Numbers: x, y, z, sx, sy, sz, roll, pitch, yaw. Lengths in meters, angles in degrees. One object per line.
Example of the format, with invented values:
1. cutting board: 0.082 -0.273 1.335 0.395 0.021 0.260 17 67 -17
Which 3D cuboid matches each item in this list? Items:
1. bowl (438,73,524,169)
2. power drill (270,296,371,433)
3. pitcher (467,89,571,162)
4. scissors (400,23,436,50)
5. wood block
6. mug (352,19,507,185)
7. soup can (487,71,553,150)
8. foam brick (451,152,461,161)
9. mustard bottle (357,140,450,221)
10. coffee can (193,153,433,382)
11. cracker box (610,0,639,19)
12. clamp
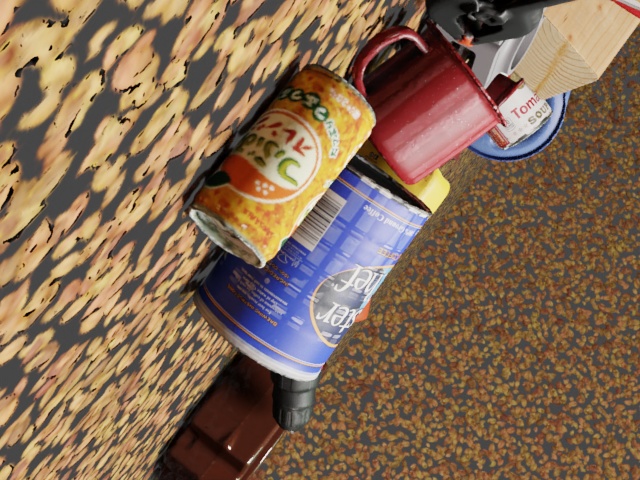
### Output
1. bowl: 0.097 -0.096 0.906 0.162 0.055 0.162 -45 179 -1
2. power drill: 0.002 0.081 1.085 0.187 0.057 0.184 -47 147 -63
3. pitcher: 0.224 -0.183 1.254 0.242 0.149 0.145 -46 154 -63
4. scissors: 0.083 -0.158 0.848 0.096 0.016 0.202 -54 173 -11
5. wood block: 0.272 -0.249 1.064 0.206 0.090 0.091 -52 -164 -22
6. mug: 0.064 -0.098 0.737 0.081 0.093 0.117 -37 135 8
7. soup can: 0.184 -0.152 1.102 0.068 0.102 0.068 -38 -174 5
8. foam brick: 0.124 -0.114 1.107 0.078 0.053 0.051 -11 116 -80
9. mustard bottle: 0.007 0.006 0.817 0.191 0.096 0.058 -53 148 -2
10. coffee can: -0.006 0.009 0.723 0.140 0.103 0.102 -55 172 10
11. cracker box: 0.295 -0.268 0.898 0.072 0.214 0.164 -52 173 -25
12. clamp: 0.102 -0.164 0.689 0.172 0.120 0.039 156 -47 -77
